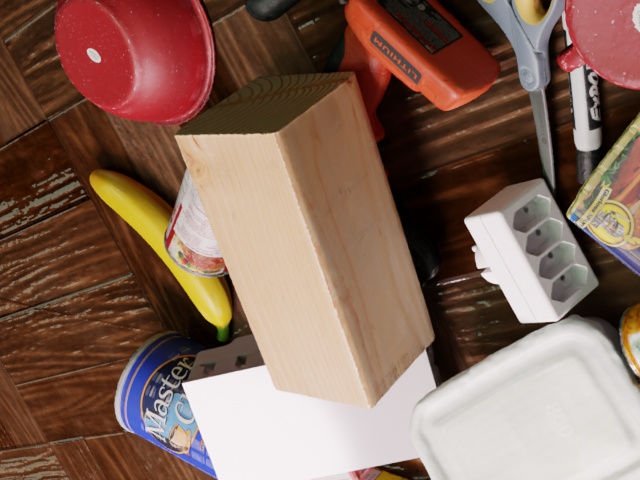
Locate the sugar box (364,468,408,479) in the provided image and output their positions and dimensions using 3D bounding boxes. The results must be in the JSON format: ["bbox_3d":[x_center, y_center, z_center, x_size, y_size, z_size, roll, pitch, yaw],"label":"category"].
[{"bbox_3d":[0.065,0.254,0.936,0.176,0.048,0.093,14,125,36],"label":"sugar box"}]

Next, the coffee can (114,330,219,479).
[{"bbox_3d":[-0.101,0.155,0.972,0.140,0.102,0.103,21,129,29],"label":"coffee can"}]

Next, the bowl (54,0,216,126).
[{"bbox_3d":[-0.162,-0.158,0.858,0.162,0.055,0.162,22,129,30],"label":"bowl"}]

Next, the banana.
[{"bbox_3d":[-0.136,0.007,0.955,0.198,0.037,0.070,53,136,0],"label":"banana"}]

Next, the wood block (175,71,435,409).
[{"bbox_3d":[-0.005,0.001,0.719,0.091,0.090,0.206,5,124,41],"label":"wood block"}]

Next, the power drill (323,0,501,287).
[{"bbox_3d":[0.043,-0.072,0.729,0.184,0.057,0.188,45,140,8],"label":"power drill"}]

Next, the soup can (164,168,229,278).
[{"bbox_3d":[-0.082,-0.027,0.865,0.068,0.068,0.102,40,135,14],"label":"soup can"}]

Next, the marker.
[{"bbox_3d":[0.162,-0.087,0.652,0.020,0.020,0.121,9,122,37],"label":"marker"}]

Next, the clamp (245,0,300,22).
[{"bbox_3d":[0.021,-0.195,0.660,0.172,0.039,0.120,7,91,38],"label":"clamp"}]

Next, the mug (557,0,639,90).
[{"bbox_3d":[0.174,-0.125,0.571,0.117,0.081,0.093,-30,95,47],"label":"mug"}]

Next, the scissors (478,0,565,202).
[{"bbox_3d":[0.121,-0.119,0.667,0.096,0.016,0.202,42,151,38],"label":"scissors"}]

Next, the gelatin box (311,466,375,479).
[{"bbox_3d":[0.018,0.182,0.910,0.089,0.073,0.030,-23,101,45],"label":"gelatin box"}]

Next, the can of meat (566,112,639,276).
[{"bbox_3d":[0.205,-0.027,0.617,0.084,0.057,0.102,42,120,16],"label":"can of meat"}]
